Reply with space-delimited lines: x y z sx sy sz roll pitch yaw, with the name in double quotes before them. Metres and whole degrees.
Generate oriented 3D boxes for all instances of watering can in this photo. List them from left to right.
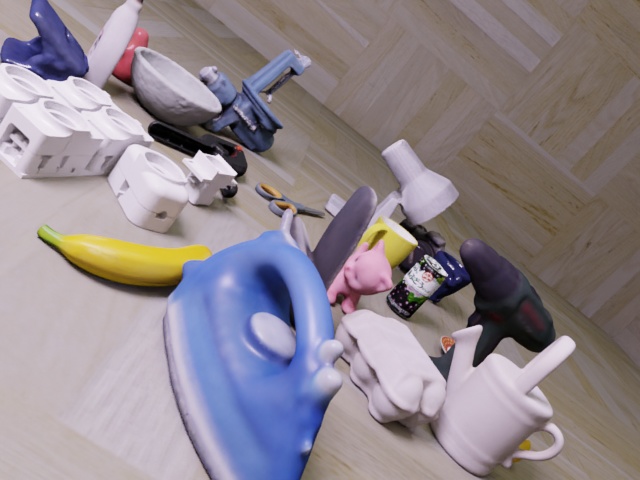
"watering can" 0.227 0.182 0.700 0.173 0.194 0.101 40 16 1

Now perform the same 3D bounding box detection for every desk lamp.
"desk lamp" 0.155 -0.092 1.218 0.203 0.213 0.118 38 16 -6

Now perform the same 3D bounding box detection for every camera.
"camera" 0.213 0.015 1.265 0.143 0.100 0.137 45 17 16

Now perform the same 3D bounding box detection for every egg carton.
"egg carton" 0.083 0.151 0.683 0.108 0.069 0.150 24 23 -43

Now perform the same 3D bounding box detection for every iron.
"iron" -0.036 0.086 0.466 0.119 0.141 0.257 28 20 -35

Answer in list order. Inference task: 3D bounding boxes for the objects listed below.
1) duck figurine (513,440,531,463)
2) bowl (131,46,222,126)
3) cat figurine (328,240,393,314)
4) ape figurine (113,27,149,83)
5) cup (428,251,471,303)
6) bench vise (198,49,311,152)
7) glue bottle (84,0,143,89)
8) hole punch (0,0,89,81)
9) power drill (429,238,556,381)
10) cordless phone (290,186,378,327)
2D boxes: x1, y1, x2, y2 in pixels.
"duck figurine" 0.255 0.245 0.788 0.104 0.086 0.078 47 18 23
"bowl" -0.253 -0.244 0.964 0.168 0.074 0.167 36 17 -12
"cat figurine" 0.060 0.045 0.822 0.067 0.117 0.127 35 17 -16
"ape figurine" -0.324 -0.323 0.983 0.078 0.092 0.076 17 28 -53
"cup" 0.251 0.088 1.170 0.092 0.095 0.118 37 17 -9
"bench vise" -0.122 -0.286 1.104 0.121 0.219 0.208 48 18 25
"glue bottle" -0.301 -0.306 0.847 0.037 0.173 0.078 27 20 -37
"hole punch" -0.352 -0.259 0.758 0.101 0.091 0.108 27 21 -37
"power drill" 0.218 0.124 0.806 0.230 0.208 0.075 31 19 -29
"cordless phone" 0.006 0.002 0.697 0.094 0.185 0.147 33 18 -23
